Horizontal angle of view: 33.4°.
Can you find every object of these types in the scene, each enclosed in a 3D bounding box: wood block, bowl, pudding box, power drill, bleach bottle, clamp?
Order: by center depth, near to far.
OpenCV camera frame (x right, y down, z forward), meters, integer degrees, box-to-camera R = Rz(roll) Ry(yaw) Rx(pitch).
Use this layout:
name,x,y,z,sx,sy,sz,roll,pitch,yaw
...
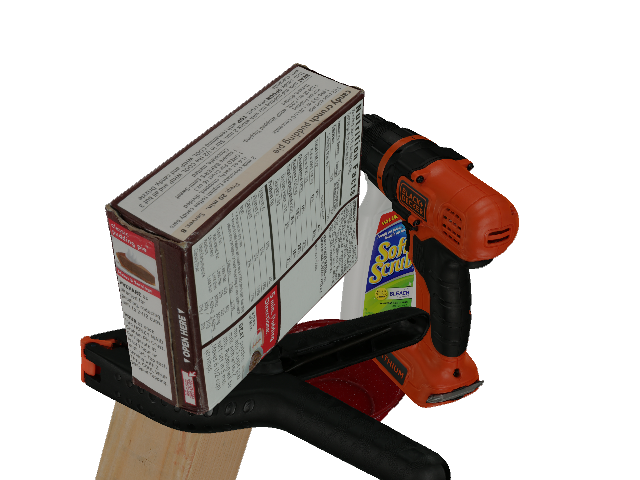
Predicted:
name,x,y,z,sx,sy,sz,roll,pitch,yaw
pudding box,-0.027,-0.002,0.407,0.039,0.090,0.113,22,46,24
clamp,-0.028,0.073,0.606,0.210,0.036,0.164,9,25,5
power drill,0.069,0.014,0.791,0.057,0.188,0.185,-15,34,-23
wood block,-0.121,0.167,0.909,0.090,0.206,0.090,26,21,23
bowl,0.011,0.151,1.085,0.162,0.055,0.162,-1,35,1
bleach bottle,0.076,0.003,1.329,0.102,0.251,0.068,-3,16,-19
